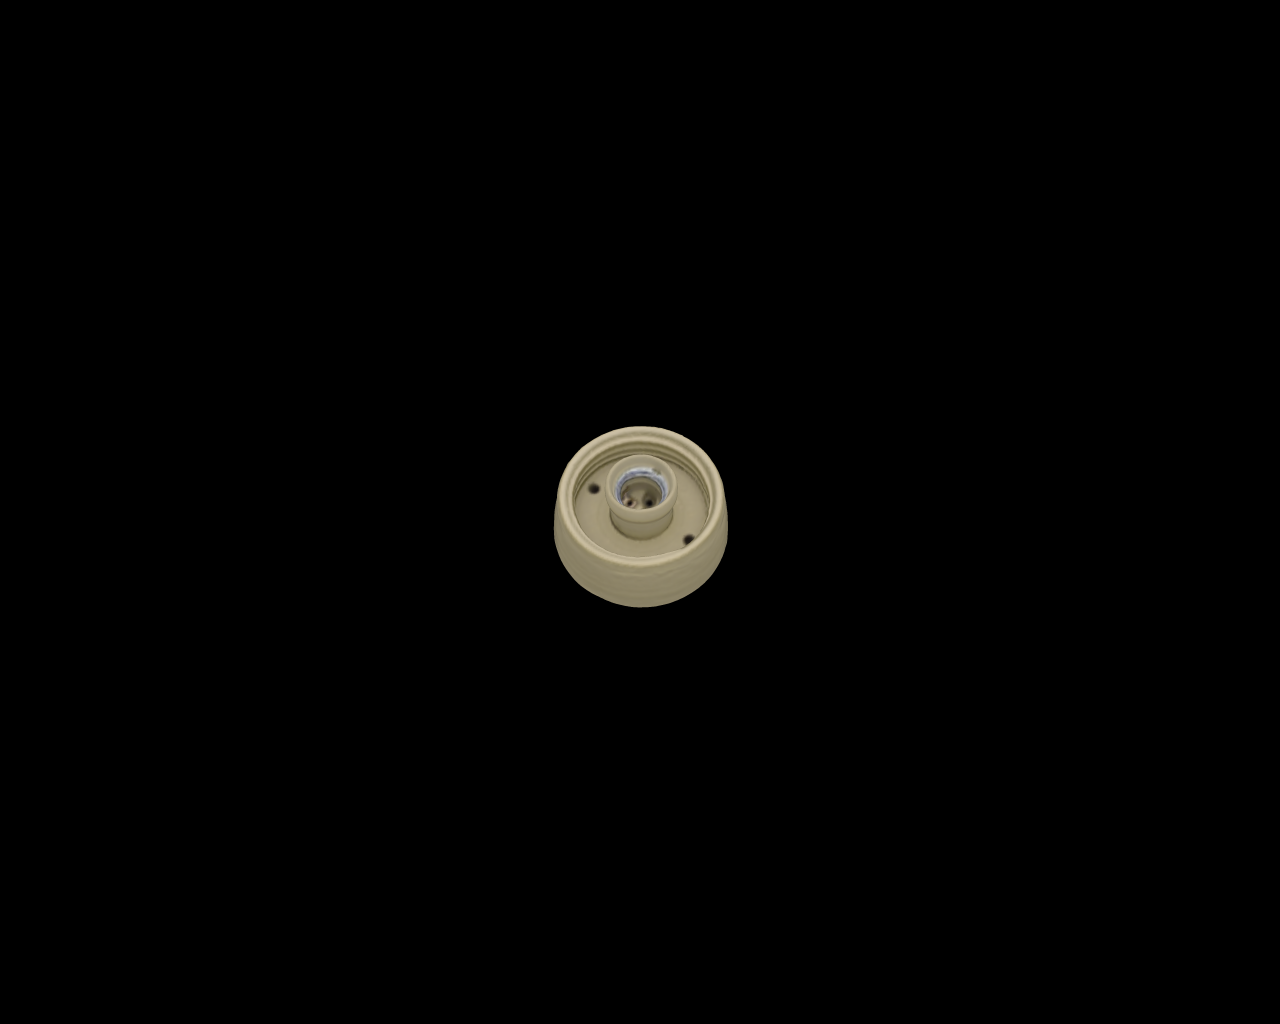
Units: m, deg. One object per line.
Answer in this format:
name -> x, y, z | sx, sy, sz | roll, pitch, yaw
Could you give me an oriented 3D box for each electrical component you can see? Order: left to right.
electrical component -> 0.001, -0.003, 0.650 | 0.108, 0.108, 0.060 | 0, -30, 0
